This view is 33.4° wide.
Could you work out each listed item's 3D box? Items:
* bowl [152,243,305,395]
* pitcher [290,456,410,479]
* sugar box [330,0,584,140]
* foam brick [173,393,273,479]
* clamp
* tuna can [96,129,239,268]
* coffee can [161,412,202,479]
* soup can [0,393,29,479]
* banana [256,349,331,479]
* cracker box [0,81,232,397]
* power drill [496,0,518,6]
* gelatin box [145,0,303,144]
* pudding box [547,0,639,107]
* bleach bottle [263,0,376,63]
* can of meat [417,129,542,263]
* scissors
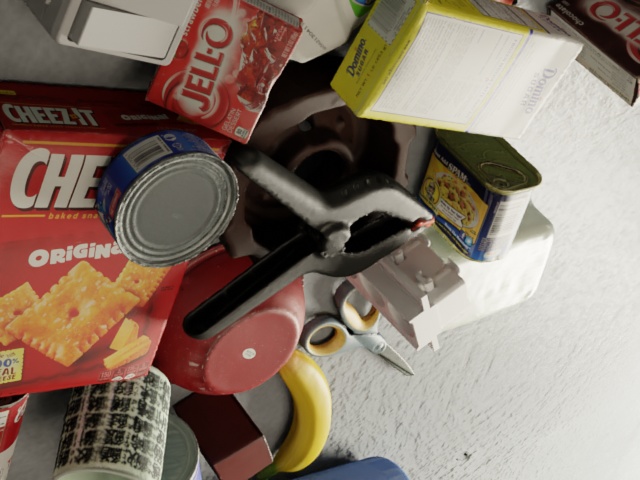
[{"bbox_3d":[-0.070,0.077,0.893,0.161,0.055,0.162,-22,138,-22],"label":"bowl"},{"bbox_3d":[-0.007,0.304,1.100,0.242,0.149,0.145,-11,122,-37],"label":"pitcher"},{"bbox_3d":[0.101,-0.126,0.761,0.175,0.048,0.093,1,131,-44],"label":"sugar box"},{"bbox_3d":[-0.086,0.174,0.954,0.051,0.078,0.053,-32,141,-14],"label":"foam brick"},{"bbox_3d":[-0.005,0.001,0.797,0.209,0.036,0.165,-4,131,-40],"label":"clamp"},{"bbox_3d":[-0.096,-0.026,0.673,0.086,0.034,0.086,-23,137,-23],"label":"tuna can"},{"bbox_3d":[-0.151,0.229,0.931,0.102,0.103,0.140,-23,138,-22],"label":"coffee can"},{"bbox_3d":[-0.254,0.135,0.782,0.068,0.069,0.102,-4,130,-38],"label":"soup can"},{"bbox_3d":[-0.020,0.170,1.038,0.069,0.037,0.198,-19,137,-29],"label":"banana"},{"bbox_3d":[-0.170,0.005,0.725,0.163,0.072,0.214,-2,127,-39],"label":"cracker box"},{"bbox_3d":[0.148,-0.192,0.815,0.184,0.057,0.188,-3,129,-38],"label":"power drill"},{"bbox_3d":[-0.062,-0.115,0.684,0.073,0.030,0.089,24,116,-13],"label":"gelatin box"},{"bbox_3d":[0.257,-0.170,0.883,0.090,0.114,0.039,-28,143,-17],"label":"pudding box"},{"bbox_3d":[0.034,-0.209,0.701,0.251,0.068,0.102,-43,140,7],"label":"bleach bottle"},{"bbox_3d":[0.132,-0.042,0.912,0.057,0.102,0.084,-13,136,-30],"label":"can of meat"},{"bbox_3d":[0.037,0.108,1.044,0.096,0.016,0.201,-32,141,-9],"label":"scissors"}]
